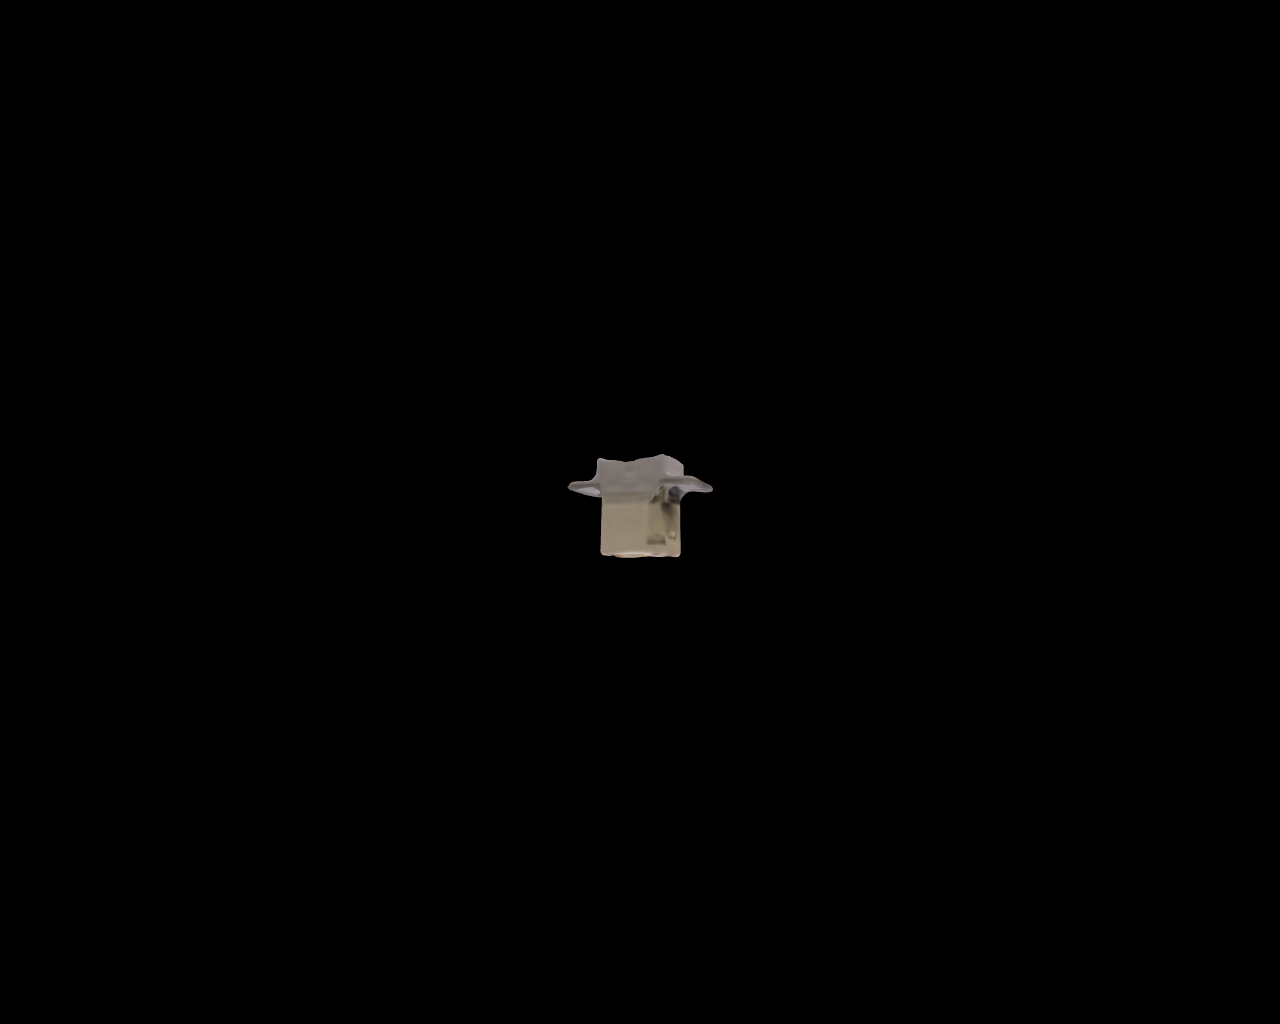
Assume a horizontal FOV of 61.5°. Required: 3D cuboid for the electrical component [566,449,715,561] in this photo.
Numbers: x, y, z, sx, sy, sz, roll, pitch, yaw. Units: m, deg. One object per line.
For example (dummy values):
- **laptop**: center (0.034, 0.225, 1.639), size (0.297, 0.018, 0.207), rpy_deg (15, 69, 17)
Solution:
- **electrical component**: center (0.001, -0.003, 0.650), size (0.081, 0.063, 0.042), rpy_deg (-3, -7, 22)
